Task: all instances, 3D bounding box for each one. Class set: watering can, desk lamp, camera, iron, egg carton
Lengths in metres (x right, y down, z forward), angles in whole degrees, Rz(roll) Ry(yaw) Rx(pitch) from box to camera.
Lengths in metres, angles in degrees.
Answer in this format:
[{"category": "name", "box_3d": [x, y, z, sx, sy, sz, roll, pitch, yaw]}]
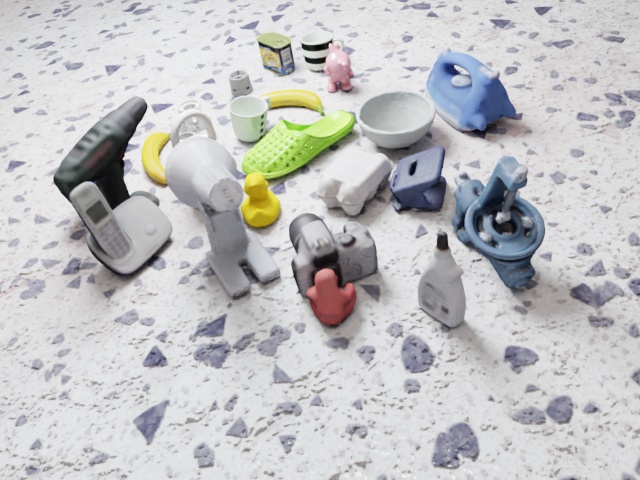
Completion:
[{"category": "watering can", "box_3d": [-0.225, -0.161, 1.106, 0.172, 0.194, 0.101, 10, 48, 20]}, {"category": "desk lamp", "box_3d": [-0.165, -0.050, 0.970, 0.118, 0.214, 0.202, -28, 47, -17]}, {"category": "camera", "box_3d": [0.009, 0.003, 0.966, 0.143, 0.101, 0.136, -20, 45, -9]}, {"category": "iron", "box_3d": [0.304, -0.344, 1.234, 0.119, 0.142, 0.257, -25, 46, -15]}, {"category": "egg carton", "box_3d": [0.067, -0.117, 1.100, 0.107, 0.069, 0.150, 22, 53, 29]}]

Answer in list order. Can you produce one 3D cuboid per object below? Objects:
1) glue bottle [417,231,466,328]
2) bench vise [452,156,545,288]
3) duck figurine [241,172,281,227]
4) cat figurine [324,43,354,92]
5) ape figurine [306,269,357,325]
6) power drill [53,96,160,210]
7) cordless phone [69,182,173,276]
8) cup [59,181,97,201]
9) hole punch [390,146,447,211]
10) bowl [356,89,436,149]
[{"category": "glue bottle", "box_3d": [0.178, 0.052, 0.835, 0.037, 0.173, 0.077, -36, 50, -24]}, {"category": "bench vise", "box_3d": [0.261, -0.054, 0.894, 0.122, 0.220, 0.206, -32, 48, -20]}, {"category": "duck figurine", "box_3d": [-0.118, -0.084, 1.087, 0.077, 0.086, 0.104, -9, 44, 1]}, {"category": "cat figurine", "box_3d": [0.043, -0.425, 1.380, 0.067, 0.118, 0.127, -4, 45, 6]}, {"category": "ape figurine", "box_3d": [0.015, 0.082, 0.893, 0.077, 0.092, 0.076, 7, 47, 17]}, {"category": "power drill", "box_3d": [-0.389, -0.135, 1.100, 0.075, 0.209, 0.230, 19, 52, 27]}, {"category": "cordless phone", "box_3d": [-0.355, -0.043, 1.017, 0.093, 0.185, 0.148, 17, 51, 25]}, {"category": "cup", "box_3d": [-0.465, -0.095, 1.154, 0.092, 0.095, 0.117, -26, 46, -15]}, {"category": "hole punch", "box_3d": [0.182, -0.116, 1.063, 0.101, 0.091, 0.109, 5, 46, 15]}, {"category": "bowl", "box_3d": [0.160, -0.243, 1.206, 0.167, 0.075, 0.167, -5, 45, 5]}]
